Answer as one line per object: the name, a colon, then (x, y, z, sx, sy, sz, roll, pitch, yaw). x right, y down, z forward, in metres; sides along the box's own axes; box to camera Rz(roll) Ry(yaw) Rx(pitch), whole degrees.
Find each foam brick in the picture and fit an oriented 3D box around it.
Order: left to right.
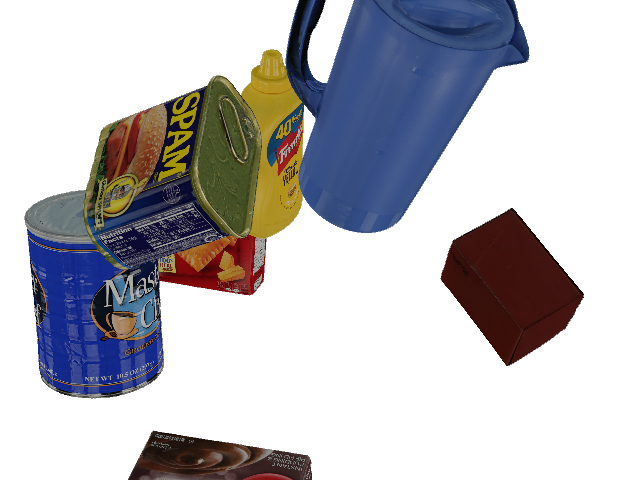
foam brick: (0.123, 0.030, 0.695, 0.051, 0.078, 0.053, -26, -26, -18)

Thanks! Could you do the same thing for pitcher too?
pitcher: (0.053, -0.125, 0.919, 0.144, 0.149, 0.243, -12, -34, -30)

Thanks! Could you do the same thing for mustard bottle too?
mustard bottle: (-0.050, -0.103, 1.078, 0.058, 0.192, 0.096, 19, 40, 21)

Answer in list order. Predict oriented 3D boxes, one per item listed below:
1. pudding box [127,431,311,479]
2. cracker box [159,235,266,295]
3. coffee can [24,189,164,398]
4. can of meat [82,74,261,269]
pudding box: (-0.069, 0.171, 0.680, 0.113, 0.039, 0.090, 5, 30, 10)
cracker box: (-0.158, -0.040, 1.479, 0.164, 0.214, 0.072, 10, 23, 11)
coffee can: (-0.181, 0.041, 0.863, 0.103, 0.140, 0.103, 1, 23, -1)
can of meat: (-0.087, -0.038, 0.628, 0.084, 0.102, 0.057, -17, -45, 23)
